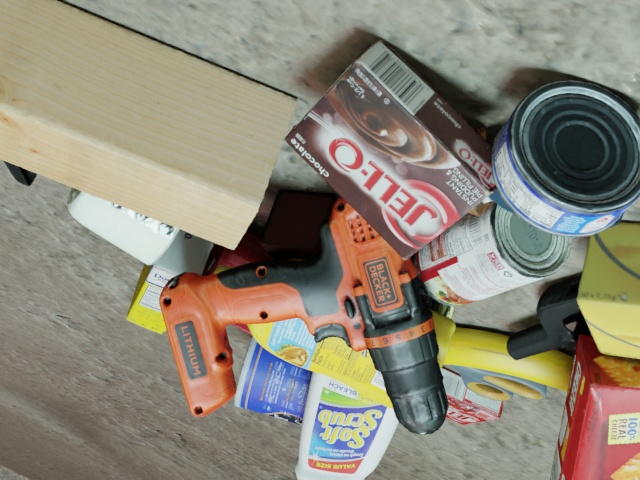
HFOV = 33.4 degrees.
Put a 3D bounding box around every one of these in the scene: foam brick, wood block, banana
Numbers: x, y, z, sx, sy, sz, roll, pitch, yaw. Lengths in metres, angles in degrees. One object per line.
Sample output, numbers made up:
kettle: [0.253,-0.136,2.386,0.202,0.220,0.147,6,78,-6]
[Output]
foam brick: [-0.006,0.001,0.867,0.053,0.051,0.078,6,154,27]
wood block: [-0.132,-0.080,0.727,0.206,0.090,0.090,21,157,-8]
banana: [0.173,0.112,1.006,0.198,0.037,0.069,9,162,21]

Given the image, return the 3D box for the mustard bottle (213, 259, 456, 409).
mustard bottle: [0.003,0.066,0.844,0.191,0.058,0.096,23,136,2]

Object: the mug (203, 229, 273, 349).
mug: [-0.062,0.034,0.956,0.081,0.093,0.117,29,-168,-12]

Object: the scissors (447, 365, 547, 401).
scissors: [0.133,0.128,1.096,0.201,0.016,0.096,20,157,-3]

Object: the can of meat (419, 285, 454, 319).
can of meat: [0.068,0.059,0.920,0.084,0.057,0.102,15,171,13]

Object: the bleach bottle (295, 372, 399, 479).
bleach bottle: [0.034,0.180,1.047,0.102,0.068,0.251,15,119,8]

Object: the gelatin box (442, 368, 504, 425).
gelatin box: [0.145,0.173,1.170,0.089,0.030,0.073,27,156,-18]

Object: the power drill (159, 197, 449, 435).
power drill: [-0.011,0.070,0.780,0.188,0.184,0.057,-16,-178,7]

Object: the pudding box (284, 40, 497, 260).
pudding box: [0.046,-0.053,0.653,0.113,0.039,0.090,46,137,-1]

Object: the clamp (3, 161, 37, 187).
clamp: [-0.254,-0.100,0.840,0.165,0.036,0.209,-9,147,43]

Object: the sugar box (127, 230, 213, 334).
sugar box: [-0.127,0.015,0.936,0.048,0.093,0.176,20,156,-7]

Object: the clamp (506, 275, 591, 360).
clamp: [0.227,0.079,0.887,0.120,0.039,0.171,14,157,5]

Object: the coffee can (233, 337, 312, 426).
coffee can: [-0.010,0.147,1.134,0.140,0.102,0.103,17,157,3]

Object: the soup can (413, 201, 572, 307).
soup can: [0.121,0.005,0.761,0.068,0.068,0.102,26,156,-19]

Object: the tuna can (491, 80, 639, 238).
tuna can: [0.143,-0.047,0.605,0.086,0.086,0.034,18,155,-1]

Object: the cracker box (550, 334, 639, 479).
cracker box: [0.299,0.161,0.833,0.213,0.072,0.164,4,124,3]
